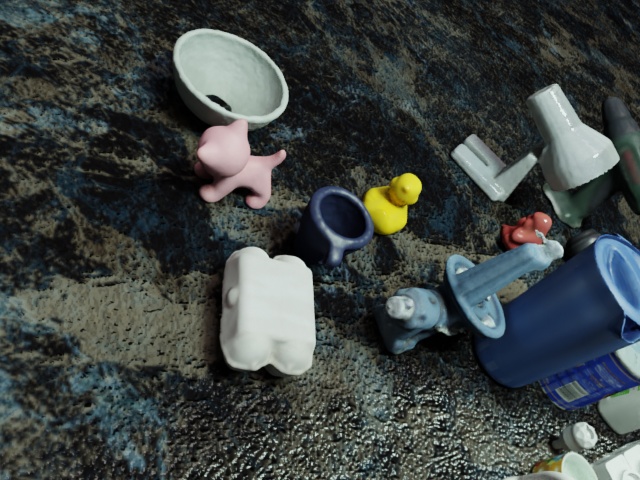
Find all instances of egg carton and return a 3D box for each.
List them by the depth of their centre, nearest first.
[{"bbox_3d":[-0.060,0.079,0.644,0.107,0.069,0.150,14,52,-26],"label":"egg carton"}]

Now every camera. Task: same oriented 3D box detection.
[{"bbox_3d":[0.531,0.043,1.056,0.144,0.100,0.136,-9,65,-38],"label":"camera"}]

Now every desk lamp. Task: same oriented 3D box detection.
[{"bbox_3d":[0.381,-0.158,1.018,0.203,0.213,0.118,46,45,3],"label":"desk lamp"}]

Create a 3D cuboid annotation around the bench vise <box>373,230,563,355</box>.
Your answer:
[{"bbox_3d":[0.187,0.075,0.712,0.208,0.219,0.121,-23,74,-43],"label":"bench vise"}]

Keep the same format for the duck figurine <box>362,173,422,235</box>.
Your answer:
[{"bbox_3d":[0.113,-0.062,0.854,0.077,0.086,0.105,43,45,0],"label":"duck figurine"}]

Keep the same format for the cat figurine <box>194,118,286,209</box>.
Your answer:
[{"bbox_3d":[-0.103,-0.100,0.710,0.128,0.117,0.067,3,57,-33],"label":"cat figurine"}]

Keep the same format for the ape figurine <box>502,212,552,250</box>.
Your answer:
[{"bbox_3d":[0.358,-0.015,0.985,0.078,0.092,0.076,-11,66,-39],"label":"ape figurine"}]

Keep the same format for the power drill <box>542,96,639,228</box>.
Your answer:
[{"bbox_3d":[0.545,-0.130,1.114,0.076,0.208,0.229,-4,61,-36],"label":"power drill"}]

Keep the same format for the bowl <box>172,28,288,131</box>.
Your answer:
[{"bbox_3d":[-0.132,-0.208,0.798,0.168,0.074,0.167,18,50,-23],"label":"bowl"}]

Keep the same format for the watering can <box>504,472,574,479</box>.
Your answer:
[{"bbox_3d":[0.207,0.295,0.585,0.173,0.193,0.101,-2,60,-35],"label":"watering can"}]

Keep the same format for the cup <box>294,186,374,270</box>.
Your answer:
[{"bbox_3d":[0.007,0.003,0.728,0.092,0.094,0.118,24,48,-18],"label":"cup"}]
